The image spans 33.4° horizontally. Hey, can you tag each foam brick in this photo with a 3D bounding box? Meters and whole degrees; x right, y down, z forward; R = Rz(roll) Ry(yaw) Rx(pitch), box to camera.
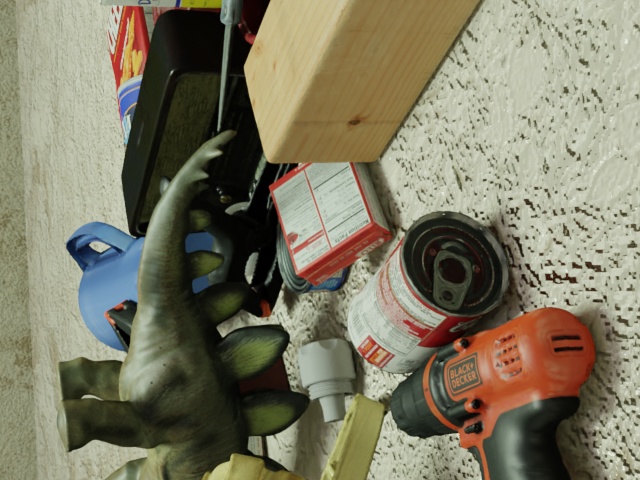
[{"bbox_3d":[-0.064,0.134,1.002,0.053,0.051,0.078,117,144,-52],"label":"foam brick"}]

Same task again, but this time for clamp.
[{"bbox_3d":[-0.153,0.122,1.051,0.171,0.039,0.120,49,145,13],"label":"clamp"},{"bbox_3d":[-0.053,-0.019,0.909,0.036,0.164,0.210,32,149,31],"label":"clamp"}]

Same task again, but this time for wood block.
[{"bbox_3d":[0.025,-0.143,0.703,0.206,0.090,0.090,122,139,-54],"label":"wood block"}]

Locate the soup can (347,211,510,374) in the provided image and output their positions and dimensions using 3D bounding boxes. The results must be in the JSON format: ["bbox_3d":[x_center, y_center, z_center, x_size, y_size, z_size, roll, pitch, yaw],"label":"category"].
[{"bbox_3d":[0.063,0.035,0.657,0.102,0.068,0.068,124,138,-57],"label":"soup can"}]

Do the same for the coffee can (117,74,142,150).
[{"bbox_3d":[-0.159,-0.098,1.144,0.103,0.102,0.140,143,122,-64],"label":"coffee can"}]

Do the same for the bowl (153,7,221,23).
[{"bbox_3d":[-0.134,-0.262,1.126,0.162,0.055,0.162,177,90,-68],"label":"bowl"}]

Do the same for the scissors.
[{"bbox_3d":[-0.059,-0.175,0.780,0.096,0.016,0.202,-150,61,-66],"label":"scissors"}]

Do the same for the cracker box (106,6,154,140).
[{"bbox_3d":[-0.206,-0.227,1.288,0.164,0.072,0.214,118,144,-51],"label":"cracker box"}]

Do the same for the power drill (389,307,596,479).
[{"bbox_3d":[0.099,0.145,0.594,0.185,0.057,0.187,136,128,-61],"label":"power drill"}]

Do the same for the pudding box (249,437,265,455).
[{"bbox_3d":[-0.090,0.184,1.089,0.090,0.039,0.113,136,128,-62],"label":"pudding box"}]

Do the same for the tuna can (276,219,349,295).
[{"bbox_3d":[-0.006,0.001,0.867,0.086,0.033,0.086,178,90,-68],"label":"tuna can"}]

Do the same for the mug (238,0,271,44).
[{"bbox_3d":[-0.016,-0.188,0.810,0.117,0.081,0.093,126,136,-57],"label":"mug"}]

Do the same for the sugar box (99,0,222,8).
[{"bbox_3d":[-0.098,-0.237,0.879,0.048,0.176,0.093,115,146,-50],"label":"sugar box"}]

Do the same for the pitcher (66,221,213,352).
[{"bbox_3d":[-0.183,0.043,1.172,0.243,0.149,0.145,-22,73,63],"label":"pitcher"}]

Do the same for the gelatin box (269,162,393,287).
[{"bbox_3d":[0.007,-0.021,0.795,0.073,0.030,0.089,-34,54,22],"label":"gelatin box"}]
